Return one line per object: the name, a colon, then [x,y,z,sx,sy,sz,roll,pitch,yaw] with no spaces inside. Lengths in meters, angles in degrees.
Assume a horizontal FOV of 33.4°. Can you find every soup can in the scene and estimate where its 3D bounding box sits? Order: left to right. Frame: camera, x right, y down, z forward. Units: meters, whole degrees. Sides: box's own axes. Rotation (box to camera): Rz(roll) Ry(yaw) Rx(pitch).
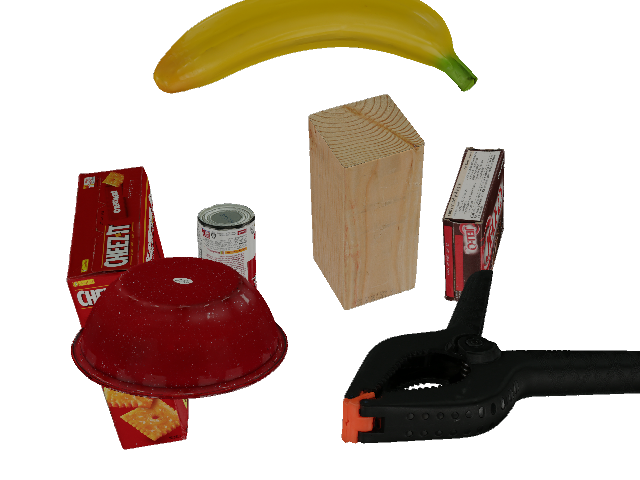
soup can: [-0.109,0.016,1.246,0.068,0.102,0.068,0,25,0]

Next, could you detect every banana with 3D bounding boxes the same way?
banana: [-0.003,-0.123,0.640,0.197,0.069,0.037,-4,-34,-13]

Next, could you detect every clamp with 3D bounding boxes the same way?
clamp: [0.091,0.073,0.663,0.209,0.036,0.165,-13,27,-30]

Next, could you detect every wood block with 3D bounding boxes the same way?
wood block: [0.047,-0.037,1.117,0.090,0.206,0.091,-17,47,-15]

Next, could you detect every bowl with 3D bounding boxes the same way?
bowl: [-0.103,0.054,0.792,0.162,0.055,0.162,2,22,-1]

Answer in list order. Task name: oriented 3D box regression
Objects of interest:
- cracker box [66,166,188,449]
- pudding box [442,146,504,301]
cracker box: [-0.176,0.063,1.008,0.072,0.214,0.164,-9,38,-2]
pudding box: [0.134,-0.014,0.925,0.039,0.090,0.113,6,39,14]
